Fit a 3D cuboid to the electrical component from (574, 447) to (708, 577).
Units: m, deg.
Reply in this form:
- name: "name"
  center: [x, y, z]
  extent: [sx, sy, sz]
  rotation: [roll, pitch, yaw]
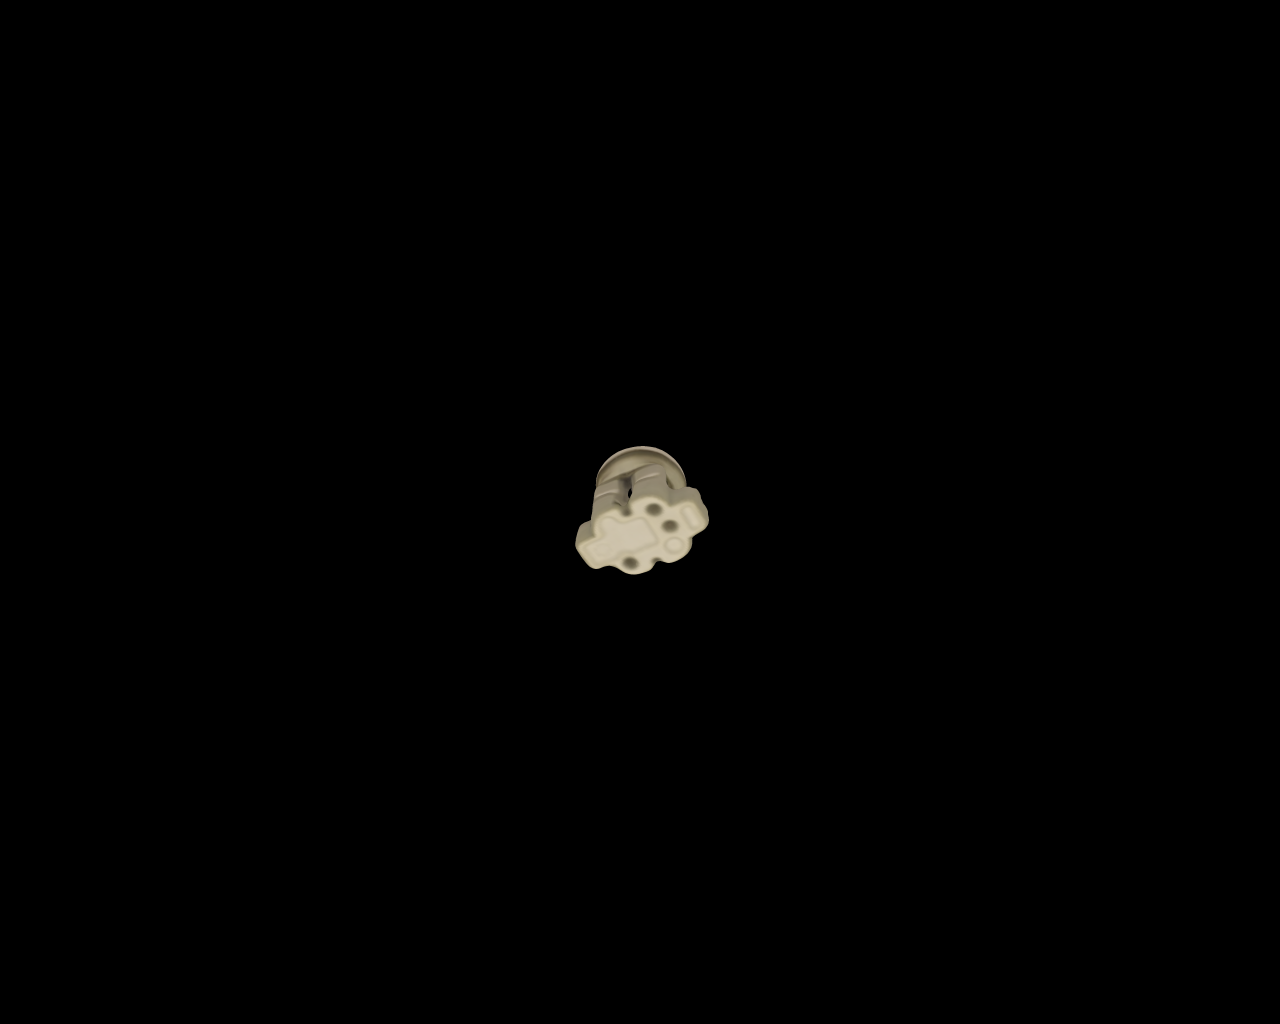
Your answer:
- name: "electrical component"
  center: [0.001, -0.003, 0.650]
  extent: [0.078, 0.058, 0.057]
  rotation: [-21, 34, 15]
